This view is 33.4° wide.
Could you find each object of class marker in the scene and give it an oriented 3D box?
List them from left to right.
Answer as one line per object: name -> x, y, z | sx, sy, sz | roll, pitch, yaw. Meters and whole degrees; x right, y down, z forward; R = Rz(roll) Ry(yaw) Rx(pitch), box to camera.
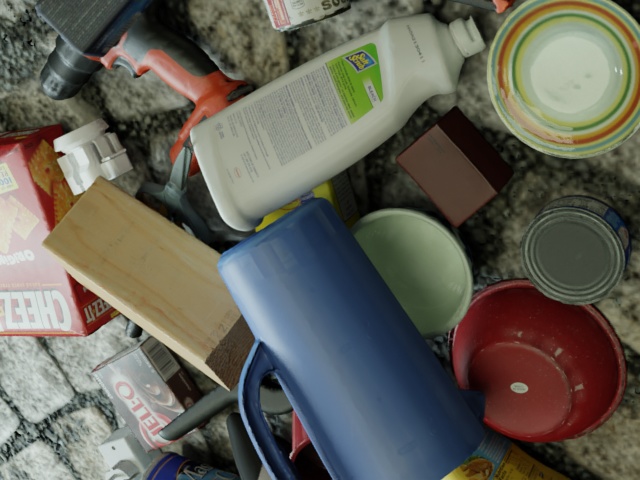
marker -> -0.182, 0.056, 1.112 | 0.020, 0.020, 0.121 | 31, 123, 12

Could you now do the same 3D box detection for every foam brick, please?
foam brick -> 0.112, -0.061, 0.882 | 0.078, 0.051, 0.053 | 50, 124, 0

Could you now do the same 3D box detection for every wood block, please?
wood block -> -0.143, 0.039, 0.992 | 0.206, 0.090, 0.090 | 32, 166, 24

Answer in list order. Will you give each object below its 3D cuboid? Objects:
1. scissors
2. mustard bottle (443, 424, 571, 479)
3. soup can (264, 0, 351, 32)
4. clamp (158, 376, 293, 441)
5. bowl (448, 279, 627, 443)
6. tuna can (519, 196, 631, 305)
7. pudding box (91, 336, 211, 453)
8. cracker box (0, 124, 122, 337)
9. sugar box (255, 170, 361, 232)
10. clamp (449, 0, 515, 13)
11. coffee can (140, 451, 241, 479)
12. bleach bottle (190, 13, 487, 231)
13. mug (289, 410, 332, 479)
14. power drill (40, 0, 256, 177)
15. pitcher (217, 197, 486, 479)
scissors -> -0.121, -0.033, 0.986 | 0.096, 0.016, 0.202 | 44, 157, -13
mustard bottle -> 0.151, 0.213, 0.959 | 0.192, 0.096, 0.058 | 34, 125, 11
soup can -> -0.021, -0.228, 0.866 | 0.069, 0.068, 0.102 | -8, 109, 31
clamp -> -0.076, 0.115, 1.061 | 0.210, 0.036, 0.164 | -7, 90, 22
bowl -> 0.179, 0.117, 0.926 | 0.162, 0.055, 0.162 | 11, 117, 23
tuna can -> 0.209, 0.008, 0.872 | 0.086, 0.033, 0.086 | 11, 117, 23
pudding box -> -0.180, 0.166, 1.150 | 0.090, 0.039, 0.113 | -28, 97, 35
cracker box -> -0.316, -0.005, 1.121 | 0.164, 0.072, 0.214 | -3, 111, 33
sugar box -> -0.006, 0.001, 0.977 | 0.093, 0.048, 0.176 | -8, 107, 31
clamp -> 0.094, -0.250, 0.813 | 0.171, 0.039, 0.120 | 40, 130, 2
coffee can -> -0.117, 0.295, 1.136 | 0.140, 0.102, 0.103 | 14, 118, 22
bleach bottle -> 0.021, -0.105, 0.874 | 0.251, 0.068, 0.102 | -26, 79, 17
mug -> 0.018, 0.196, 1.003 | 0.093, 0.081, 0.117 | -13, 122, 7
power drill -> -0.161, -0.148, 0.983 | 0.187, 0.057, 0.185 | 46, 124, 2
pitcher -> 0.012, 0.097, 0.872 | 0.145, 0.149, 0.243 | -31, 92, 30
